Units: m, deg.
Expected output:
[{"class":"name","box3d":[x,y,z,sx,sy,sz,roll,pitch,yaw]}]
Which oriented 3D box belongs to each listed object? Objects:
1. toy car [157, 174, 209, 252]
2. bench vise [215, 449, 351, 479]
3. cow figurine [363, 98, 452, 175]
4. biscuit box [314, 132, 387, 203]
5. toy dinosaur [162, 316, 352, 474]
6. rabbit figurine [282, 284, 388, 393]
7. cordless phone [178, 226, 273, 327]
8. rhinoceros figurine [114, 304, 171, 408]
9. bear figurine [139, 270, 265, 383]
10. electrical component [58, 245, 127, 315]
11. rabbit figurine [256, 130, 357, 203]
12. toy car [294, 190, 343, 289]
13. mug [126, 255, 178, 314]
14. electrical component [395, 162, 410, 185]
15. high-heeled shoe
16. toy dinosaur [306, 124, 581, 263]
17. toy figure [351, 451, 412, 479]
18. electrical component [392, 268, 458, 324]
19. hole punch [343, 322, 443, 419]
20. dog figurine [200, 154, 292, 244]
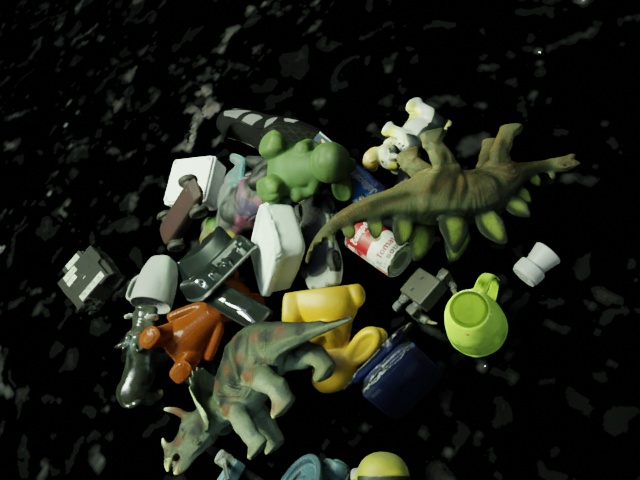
[{"class":"toy car","box3d":[-0.275,-0.053,1.089,0.202,0.053,0.089,-44,60,44]},{"class":"bench vise","box3d":[-0.062,0.389,0.759,0.223,0.240,0.129,-55,13,-18]},{"class":"cow figurine","box3d":[0.160,-0.175,0.987,0.098,0.068,0.167,40,83,26]},{"class":"biscuit box","box3d":[0.050,-0.120,1.015,0.059,0.062,0.203,-46,57,1]},{"class":"toy dinosaur","box3d":[-0.105,0.210,0.843,0.192,0.131,0.404,41,111,22]},{"class":"rabbit figurine","box3d":[0.028,0.162,0.885,0.162,0.122,0.173,-4,79,13]},{"class":"cordless phone","box3d":[-0.140,0.069,0.932,0.184,0.088,0.146,27,54,23]},{"class":"rhinoceros figurine","box3d":[-0.339,0.217,1.010,0.073,0.112,0.190,0,76,27]},{"class":"bear figurine","box3d":[-0.205,0.146,0.977,0.196,0.132,0.120,-41,87,7]},{"class":"electrical component","box3d":[-0.504,0.082,1.178,0.115,0.058,0.134,-48,57,-4]},{"class":"rabbit figurine","box3d":[-0.007,-0.115,0.915,0.170,0.159,0.121,-1,76,51]},{"class":"toy car","box3d":[-0.002,-0.003,0.991,0.074,0.056,0.202,-19,59,24]},{"class":"mug","box3d":[-0.338,0.088,1.093,0.110,0.080,0.107,-8,53,27]},{"class":"electrical component","box3d":[0.159,-0.074,0.938,0.048,0.074,0.119,-5,61,23]},{"class":"high-heeled shoe","box3d":[-0.108,-0.244,1.158,0.249,0.086,0.145,2,36,7]},{"class":"toy dinosaur","box3d":[0.195,-0.069,0.844,0.472,0.105,0.198,-11,76,-7]},{"class":"toy figure","box3d":[0.100,0.391,0.750,0.089,0.082,0.180,-19,56,3]},{"class":"electrical component","box3d":[0.175,0.090,0.876,0.102,0.045,0.078,-52,29,-7]},{"class":"hole punch","box3d":[0.117,0.204,0.811,0.142,0.115,0.092,-43,65,2]},{"class":"dog figurine","box3d":[-0.149,-0.047,1.044,0.192,0.108,0.219,14,78,43]}]
